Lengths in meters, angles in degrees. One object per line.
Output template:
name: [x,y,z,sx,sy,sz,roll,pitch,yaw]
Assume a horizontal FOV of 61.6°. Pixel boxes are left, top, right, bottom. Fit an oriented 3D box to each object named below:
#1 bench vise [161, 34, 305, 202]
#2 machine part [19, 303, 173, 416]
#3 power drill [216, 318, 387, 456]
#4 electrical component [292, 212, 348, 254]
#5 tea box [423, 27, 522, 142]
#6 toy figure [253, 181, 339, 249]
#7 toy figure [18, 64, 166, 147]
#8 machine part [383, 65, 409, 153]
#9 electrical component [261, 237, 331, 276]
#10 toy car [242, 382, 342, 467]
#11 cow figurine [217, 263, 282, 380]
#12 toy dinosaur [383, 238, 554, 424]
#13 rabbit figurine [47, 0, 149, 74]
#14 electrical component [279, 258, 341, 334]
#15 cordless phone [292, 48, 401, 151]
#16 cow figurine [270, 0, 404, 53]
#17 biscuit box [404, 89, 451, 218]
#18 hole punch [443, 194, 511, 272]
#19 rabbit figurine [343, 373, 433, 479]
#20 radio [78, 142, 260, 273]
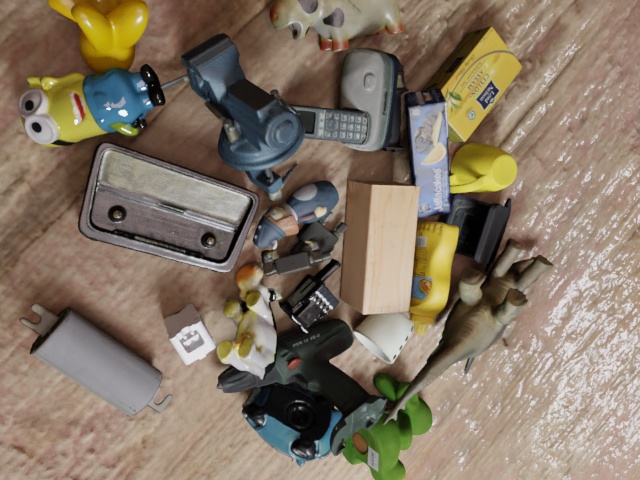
bench vise: [-0.105,-0.150,0.748,0.129,0.224,0.240,-48,147,-23]
machine part: [-0.314,0.175,0.764,0.079,0.079,0.243,-48,114,-7]
power drill: [-0.016,0.228,0.833,0.232,0.208,0.085,-27,132,-28]
electrical component: [-0.002,-0.003,0.882,0.063,0.021,0.094,41,90,-24]
tea box: [0.248,-0.259,0.907,0.098,0.068,0.169,39,84,-23]
toy figure: [-0.042,-0.041,0.830,0.154,0.064,0.057,-33,103,-25]
toy figure: [-0.286,-0.165,0.680,0.180,0.089,0.082,-17,74,-2]
machine part: [0.113,-0.212,0.880,0.084,0.039,0.138,-16,105,-27]
electrical component: [-0.039,0.027,0.834,0.102,0.078,0.045,-15,87,10]
toy car: [-0.050,0.304,0.878,0.162,0.109,0.102,22,129,8]
cow figurine: [-0.095,0.121,0.820,0.098,0.068,0.167,46,37,-44]
toy dinosaur: [0.266,0.138,0.908,0.471,0.105,0.198,-27,143,-38]
rabbit figurine: [-0.268,-0.285,0.665,0.122,0.163,0.173,-22,126,-29]
electrical component: [-0.005,0.087,0.874,0.119,0.075,0.047,-44,112,-11]
cordless phone: [0.022,-0.214,0.808,0.184,0.089,0.146,6,110,4]
cow figurine: [0.020,-0.346,0.790,0.195,0.086,0.127,-20,113,-15]
biscuit box: [0.176,-0.135,0.870,0.059,0.063,0.202,-8,124,7]
hole punch: [0.279,-0.019,0.968,0.115,0.092,0.142,9,97,-55]
rabbit figurine: [0.131,0.323,0.972,0.170,0.121,0.159,-12,99,-38]
radio: [-0.215,-0.042,0.761,0.229,0.073,0.131,18,94,-24]
